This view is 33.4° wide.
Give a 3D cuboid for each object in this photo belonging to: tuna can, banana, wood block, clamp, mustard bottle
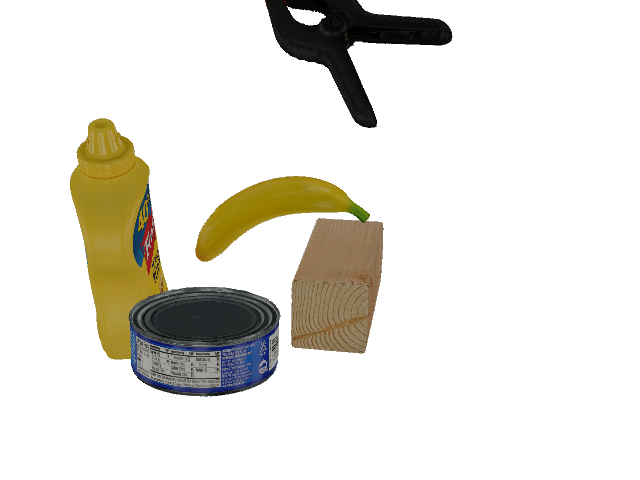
[{"bbox_3d":[-0.066,0.057,0.611,0.086,0.034,0.086,1,18,-1],"label":"tuna can"},{"bbox_3d":[-0.053,-0.025,1.059,0.198,0.069,0.037,-13,20,27],"label":"banana"},{"bbox_3d":[0.024,0.051,1.325,0.091,0.090,0.206,4,22,6],"label":"wood block"},{"bbox_3d":[0.026,-0.184,0.930,0.120,0.171,0.039,-39,-21,-19],"label":"clamp"},{"bbox_3d":[-0.153,-0.007,0.813,0.058,0.192,0.096,-1,38,2],"label":"mustard bottle"}]
